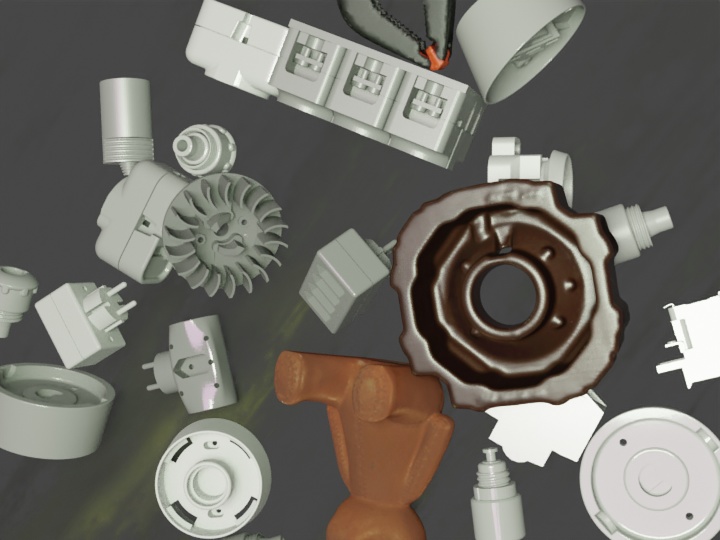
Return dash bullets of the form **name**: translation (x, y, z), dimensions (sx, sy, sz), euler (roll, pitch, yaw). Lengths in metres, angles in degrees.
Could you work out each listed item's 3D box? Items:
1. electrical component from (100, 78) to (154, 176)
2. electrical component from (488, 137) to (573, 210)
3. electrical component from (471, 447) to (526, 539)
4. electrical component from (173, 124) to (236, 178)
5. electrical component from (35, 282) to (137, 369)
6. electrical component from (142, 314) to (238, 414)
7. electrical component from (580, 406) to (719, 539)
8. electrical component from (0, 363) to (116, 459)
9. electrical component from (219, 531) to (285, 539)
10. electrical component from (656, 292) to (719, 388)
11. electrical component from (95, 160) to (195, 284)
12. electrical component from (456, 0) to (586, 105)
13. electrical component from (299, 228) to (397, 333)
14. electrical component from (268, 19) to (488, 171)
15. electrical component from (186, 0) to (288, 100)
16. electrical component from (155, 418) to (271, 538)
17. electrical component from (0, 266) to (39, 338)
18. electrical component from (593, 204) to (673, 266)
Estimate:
- **electrical component**: translation (-0.202, -0.122, 0.934), dimensions (0.043, 0.043, 0.081), euler (-3, 90, 16)
- **electrical component**: translation (0.132, -0.063, 0.830), dimensions (0.057, 0.058, 0.078), euler (1, 91, 19)
- **electrical component**: translation (0.107, 0.179, 0.847), dimensions (0.040, 0.040, 0.078), euler (-7, 88, 16)
- **electrical component**: translation (-0.136, -0.101, 0.905), dimensions (0.048, 0.062, 0.048), euler (0, 90, 17)
- **electrical component**: translation (-0.230, 0.039, 0.942), dimensions (0.077, 0.047, 0.065), euler (-31, 82, 14)
- **electrical component**: translation (-0.150, 0.084, 0.920), dimensions (0.079, 0.043, 0.077), euler (-14, 86, 16)
- **electrical component**: translation (0.221, 0.152, 0.802), dimensions (0.108, 0.060, 0.108), euler (0, 90, 17)
- **electrical component**: translation (-0.270, 0.126, 0.926), dimensions (0.108, 0.108, 0.060), euler (16, 101, 16)
- **electrical component**: translation (-0.093, 0.237, 0.910), dimensions (0.061, 0.035, 0.035), euler (-19, 85, 13)
- **electrical component**: translation (0.259, 0.051, 0.801), dimensions (0.081, 0.042, 0.063), euler (-16, 82, 15)
- **electrical component**: translation (-0.183, -0.043, 0.924), dimensions (0.059, 0.054, 0.095), euler (30, 98, 14)
- **electrical component**: translation (0.123, -0.177, 0.811), dimensions (0.099, 0.099, 0.064), euler (-31, 76, 14)
- **electrical component**: translation (0.000, 0.000, 0.865), dimensions (0.076, 0.083, 0.047), euler (-36, 79, -25)
- **electrical component**: translation (0.014, -0.135, 0.846), dimensions (0.150, 0.089, 0.061), euler (24, 97, 15)
- **electrical component**: translation (-0.093, -0.180, 0.896), dimensions (0.095, 0.054, 0.059), euler (23, 97, 15)
- **electrical component**: translation (-0.126, 0.178, 0.916), dimensions (0.099, 0.064, 0.099), euler (0, 90, 3)
- **electrical component**: translation (-0.320, 0.030, 0.971), dimensions (0.048, 0.048, 0.062), euler (21, 103, 15)
- **electrical component**: translation (0.205, -0.030, 0.815), dimensions (0.062, 0.043, 0.043), euler (-19, 85, 14)
